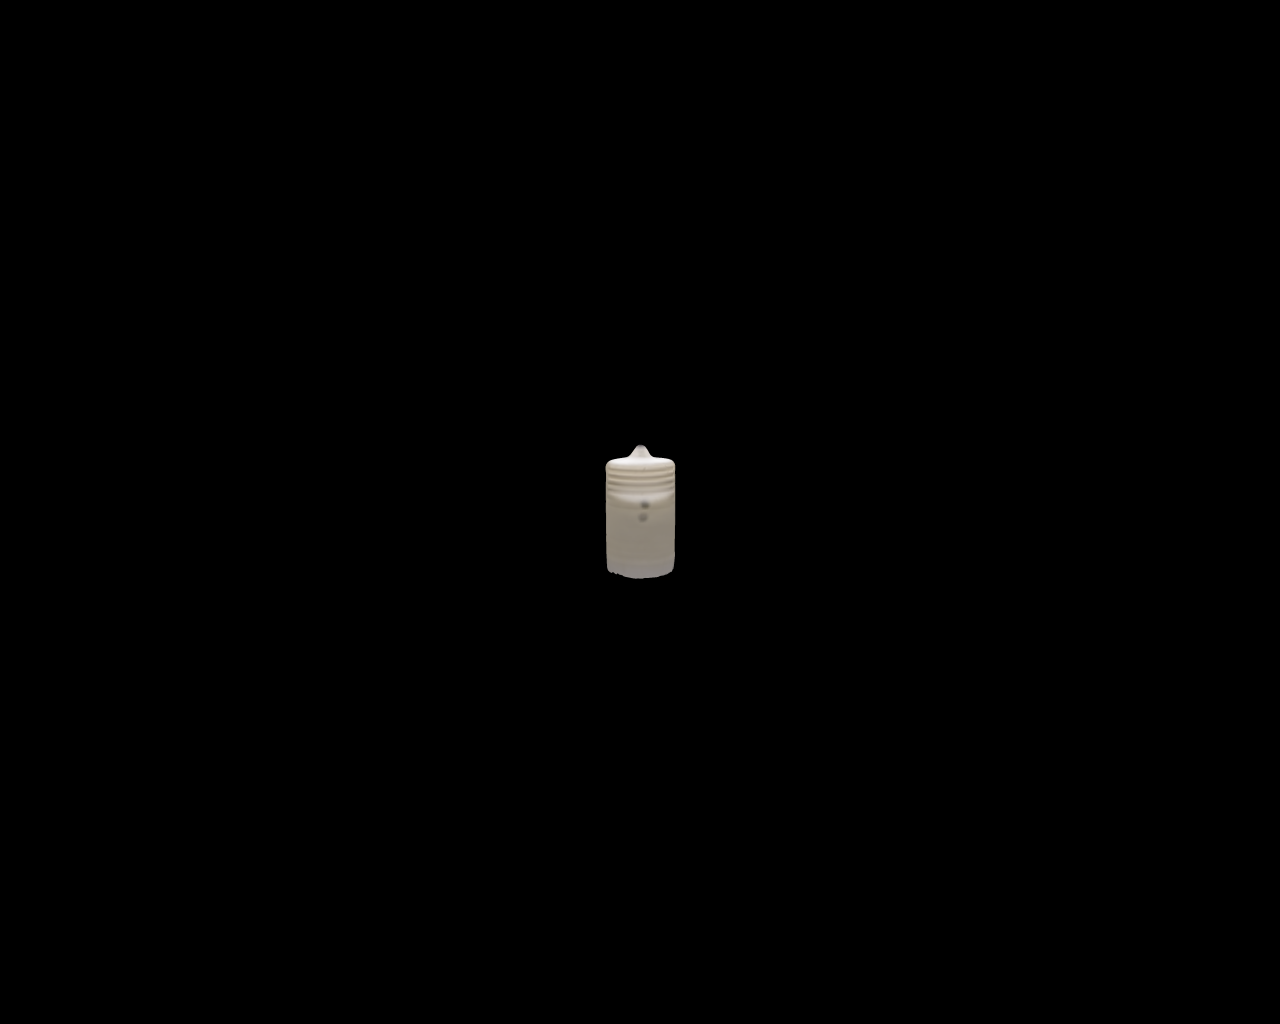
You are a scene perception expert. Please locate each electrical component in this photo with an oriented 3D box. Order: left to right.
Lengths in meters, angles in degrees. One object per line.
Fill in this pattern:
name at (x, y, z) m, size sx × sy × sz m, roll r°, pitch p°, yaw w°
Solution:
electrical component at (0.001, -0.003, 0.650) m, size 0.043 × 0.080 × 0.043 m, roll 0°, pitch 14°, yaw 0°
